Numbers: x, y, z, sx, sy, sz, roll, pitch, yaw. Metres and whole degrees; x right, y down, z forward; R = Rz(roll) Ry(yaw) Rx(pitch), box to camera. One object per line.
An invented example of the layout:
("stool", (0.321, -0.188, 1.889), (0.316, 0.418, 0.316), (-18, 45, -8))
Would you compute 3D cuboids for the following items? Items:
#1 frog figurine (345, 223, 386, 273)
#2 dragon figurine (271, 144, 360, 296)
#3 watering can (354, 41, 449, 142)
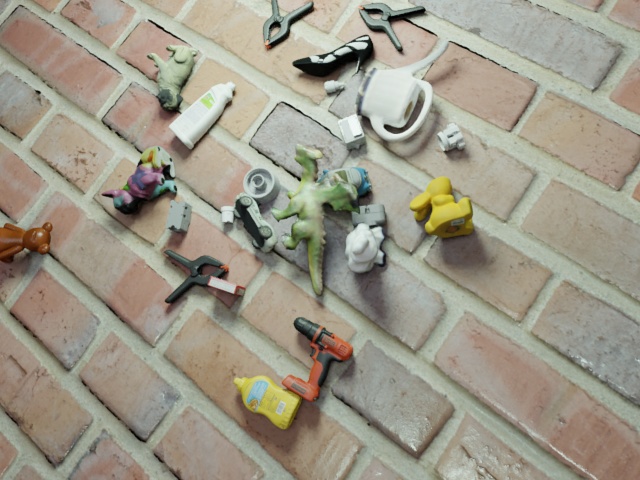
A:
("frog figurine", (0.110, 0.025, 1.397), (0.123, 0.160, 0.136), (21, 105, 27))
("dragon figurine", (0.004, -0.072, 1.430), (0.240, 0.123, 0.413), (-28, 81, 33))
("watering can", (0.237, -0.457, 1.535), (0.225, 0.103, 0.350), (21, 81, 17))
